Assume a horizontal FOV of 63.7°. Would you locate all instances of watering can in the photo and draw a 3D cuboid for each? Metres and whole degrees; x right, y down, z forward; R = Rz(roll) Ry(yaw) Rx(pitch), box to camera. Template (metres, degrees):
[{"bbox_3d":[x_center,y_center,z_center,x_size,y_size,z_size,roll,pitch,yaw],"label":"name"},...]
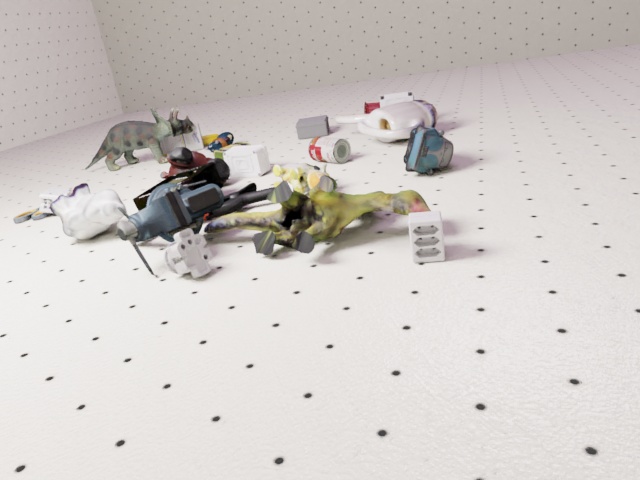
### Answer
[{"bbox_3d":[0.205,-0.363,1.557,0.226,0.102,0.352,-18,28,-21],"label":"watering can"}]

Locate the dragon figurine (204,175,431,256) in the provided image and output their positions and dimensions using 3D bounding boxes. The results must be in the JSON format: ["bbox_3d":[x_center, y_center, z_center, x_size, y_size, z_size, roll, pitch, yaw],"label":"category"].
[{"bbox_3d":[0.003,-0.047,0.926,0.409,0.122,0.244,-1,4,40],"label":"dragon figurine"}]

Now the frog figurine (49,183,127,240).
[{"bbox_3d":[-0.471,-0.055,1.099,0.160,0.121,0.138,12,12,18],"label":"frog figurine"}]
